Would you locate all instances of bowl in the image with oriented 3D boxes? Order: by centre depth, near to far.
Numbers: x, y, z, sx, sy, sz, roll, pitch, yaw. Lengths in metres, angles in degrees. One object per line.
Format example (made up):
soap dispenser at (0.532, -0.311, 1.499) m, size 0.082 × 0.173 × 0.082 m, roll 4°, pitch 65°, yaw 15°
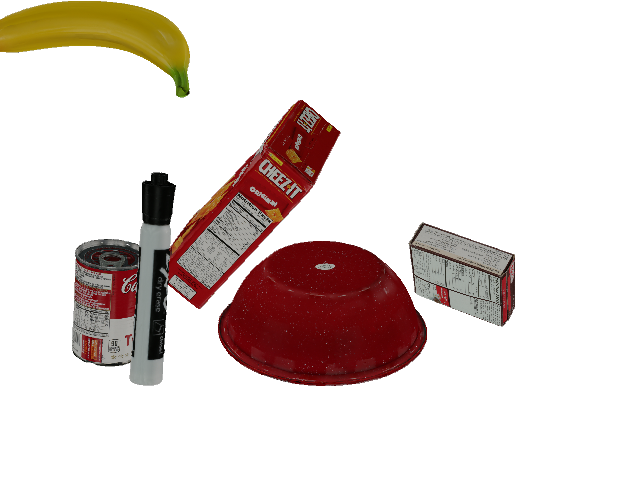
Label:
bowl at (0.003, 0.044, 0.811) m, size 0.162 × 0.055 × 0.162 m, roll 1°, pitch 26°, yaw -1°

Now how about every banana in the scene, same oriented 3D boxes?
banana at (-0.184, -0.168, 0.874) m, size 0.198 × 0.069 × 0.037 m, roll 14°, pitch -39°, yaw 18°

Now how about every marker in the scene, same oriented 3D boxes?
marker at (-0.095, 0.022, 0.604) m, size 0.020 × 0.121 × 0.020 m, roll 5°, pitch 10°, yaw -1°

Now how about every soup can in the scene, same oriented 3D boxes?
soup can at (-0.198, 0.058, 1.000) m, size 0.068 × 0.102 × 0.068 m, roll 7°, pitch 21°, yaw -3°

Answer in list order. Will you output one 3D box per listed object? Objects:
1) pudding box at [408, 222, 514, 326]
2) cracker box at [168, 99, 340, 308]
pudding box at (0.154, 0.037, 1.157) m, size 0.114 × 0.039 × 0.090 m, roll 19°, pitch -36°, yaw 25°
cracker box at (-0.081, -0.044, 1.215) m, size 0.072 × 0.214 × 0.164 m, roll 39°, pitch 27°, yaw -9°
